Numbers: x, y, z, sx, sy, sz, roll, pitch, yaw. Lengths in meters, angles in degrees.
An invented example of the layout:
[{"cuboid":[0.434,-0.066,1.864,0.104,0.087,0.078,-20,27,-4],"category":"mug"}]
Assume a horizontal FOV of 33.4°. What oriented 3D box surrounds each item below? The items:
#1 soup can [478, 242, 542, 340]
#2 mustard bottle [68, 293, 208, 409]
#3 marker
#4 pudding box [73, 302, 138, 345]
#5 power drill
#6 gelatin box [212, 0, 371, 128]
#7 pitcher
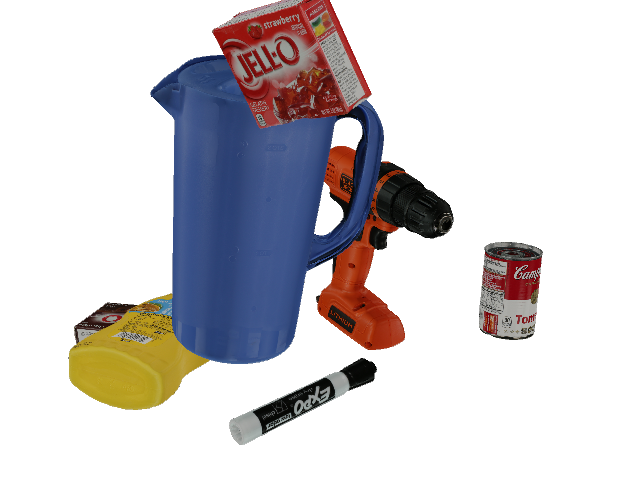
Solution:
[{"cuboid":[0.225,0.060,1.270,0.068,0.102,0.068,2,15,-1],"category":"soup can"},{"cuboid":[-0.147,0.092,1.002,0.096,0.058,0.191,10,20,18],"category":"mustard bottle"},{"cuboid":[-0.009,0.111,0.753,0.120,0.020,0.020,-21,11,-31],"category":"marker"},{"cuboid":[-0.228,0.109,1.297,0.114,0.039,0.090,1,15,15],"category":"pudding box"},{"cuboid":[0.059,0.013,1.086,0.057,0.188,0.185,-9,28,-33],"category":"power drill"},{"cuboid":[-0.020,-0.113,0.675,0.089,0.073,0.030,-2,31,48],"category":"gelatin box"},{"cuboid":[-0.051,-0.024,0.887,0.149,0.243,0.144,24,29,31],"category":"pitcher"}]
